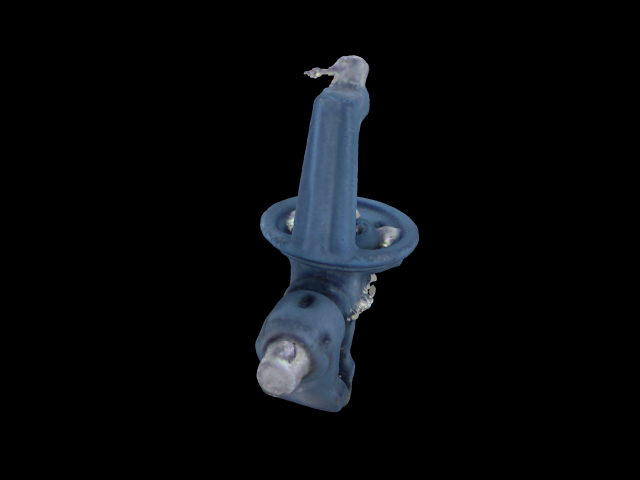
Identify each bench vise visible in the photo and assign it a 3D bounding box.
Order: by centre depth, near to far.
[{"bbox_3d":[0.016,0.001,0.400,0.121,0.220,0.207,-1,42,-1],"label":"bench vise"}]
